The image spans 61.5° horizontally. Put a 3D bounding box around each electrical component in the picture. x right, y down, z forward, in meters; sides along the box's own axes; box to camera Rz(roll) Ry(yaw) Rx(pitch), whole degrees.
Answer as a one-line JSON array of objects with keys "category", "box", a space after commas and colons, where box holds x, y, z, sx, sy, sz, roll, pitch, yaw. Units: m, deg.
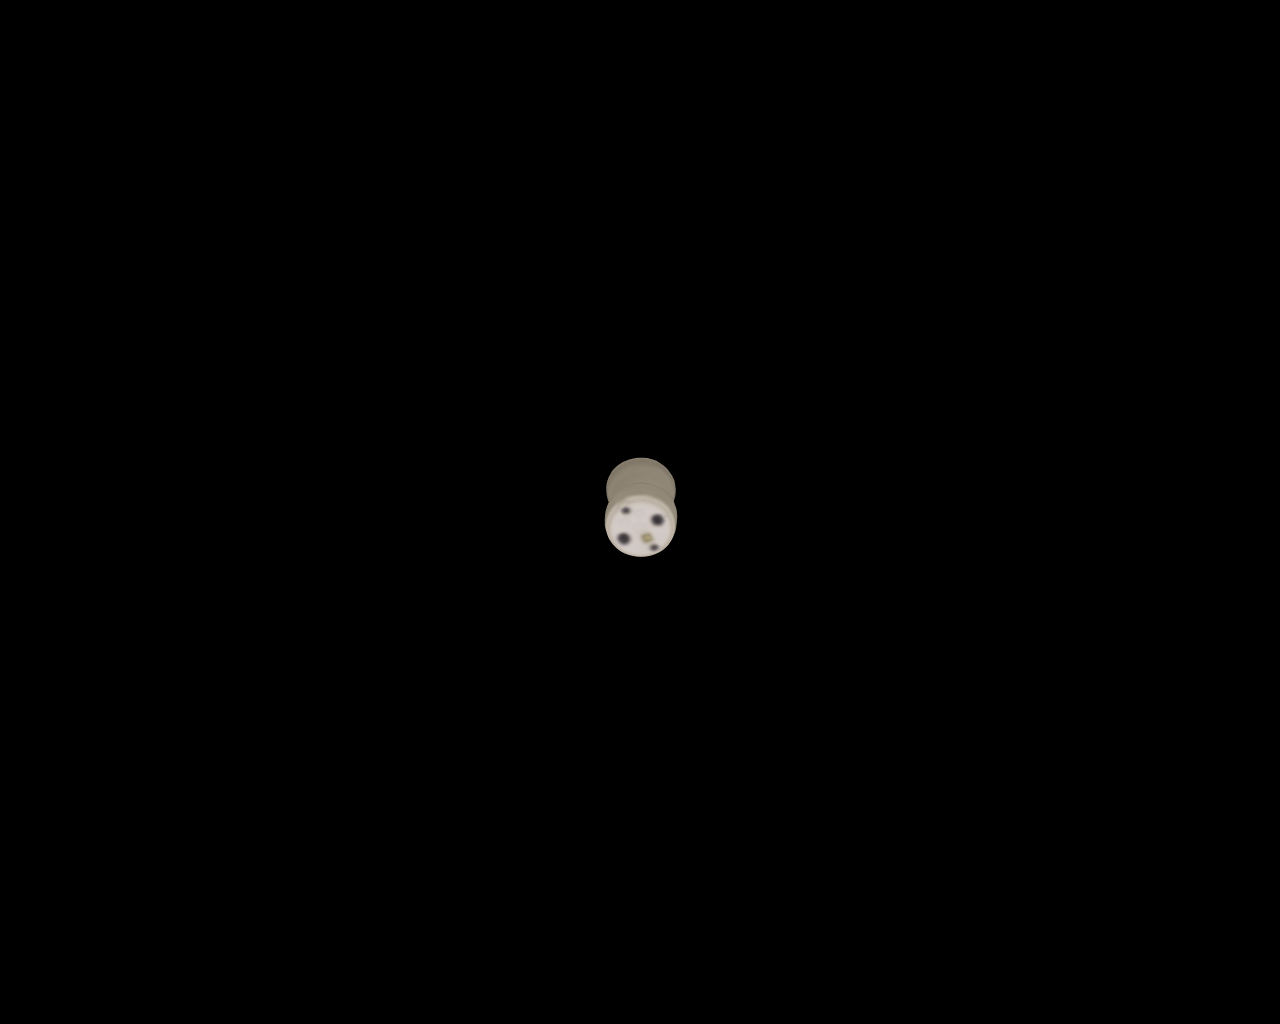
[{"category": "electrical component", "box": [0.001, -0.003, 0.650, 0.045, 0.044, 0.055, 0, 27, 0]}]
